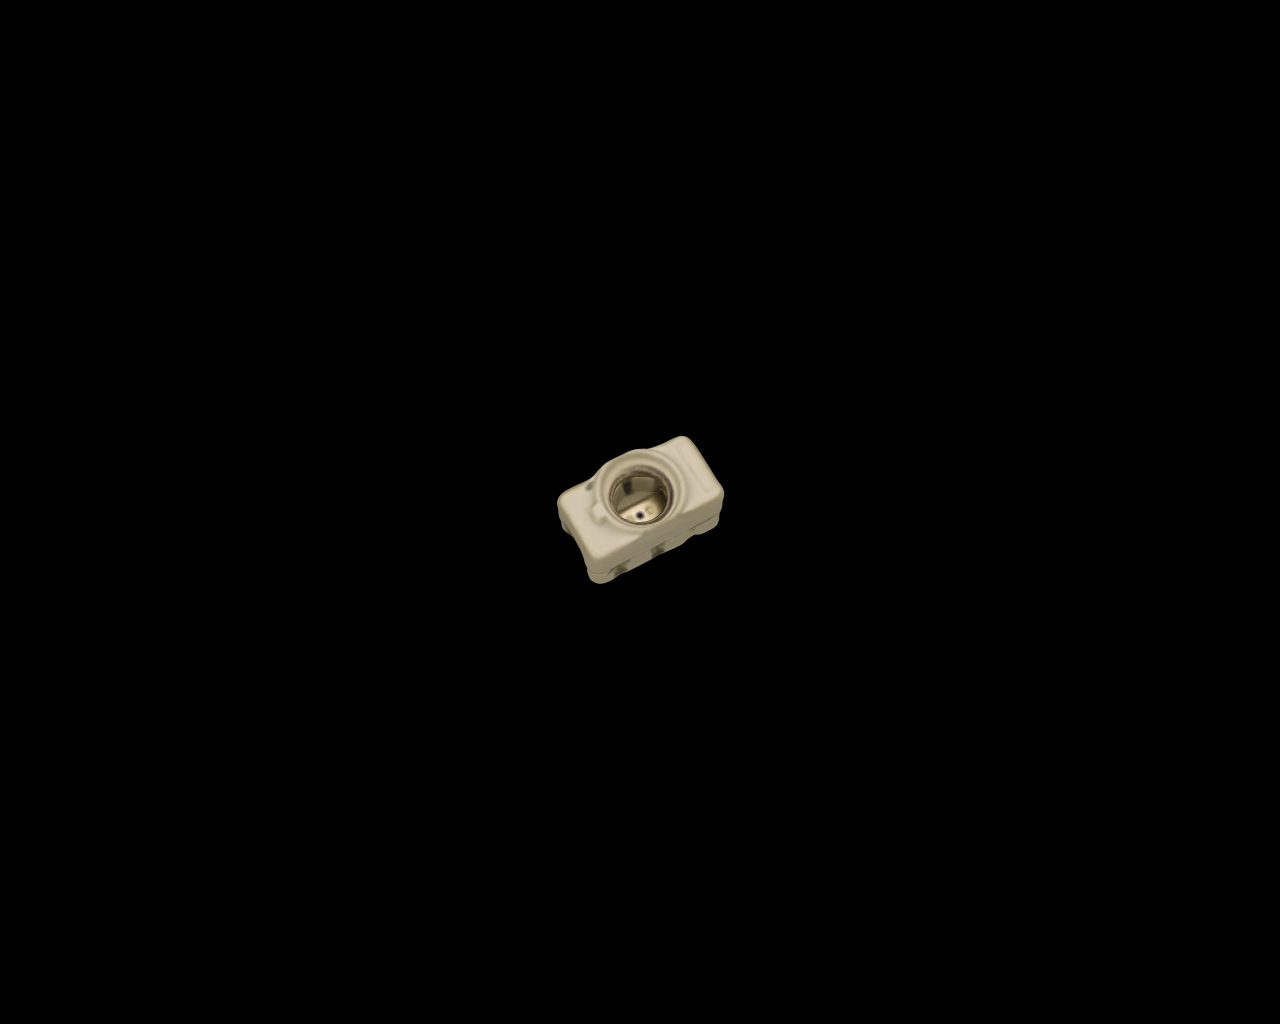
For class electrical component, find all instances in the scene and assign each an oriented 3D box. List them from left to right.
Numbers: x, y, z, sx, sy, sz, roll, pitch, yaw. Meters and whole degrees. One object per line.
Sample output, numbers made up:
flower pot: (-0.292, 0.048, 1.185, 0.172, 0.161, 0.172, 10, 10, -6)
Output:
electrical component: (0.001, -0.003, 0.650, 0.089, 0.050, 0.055, -26, -20, -11)
